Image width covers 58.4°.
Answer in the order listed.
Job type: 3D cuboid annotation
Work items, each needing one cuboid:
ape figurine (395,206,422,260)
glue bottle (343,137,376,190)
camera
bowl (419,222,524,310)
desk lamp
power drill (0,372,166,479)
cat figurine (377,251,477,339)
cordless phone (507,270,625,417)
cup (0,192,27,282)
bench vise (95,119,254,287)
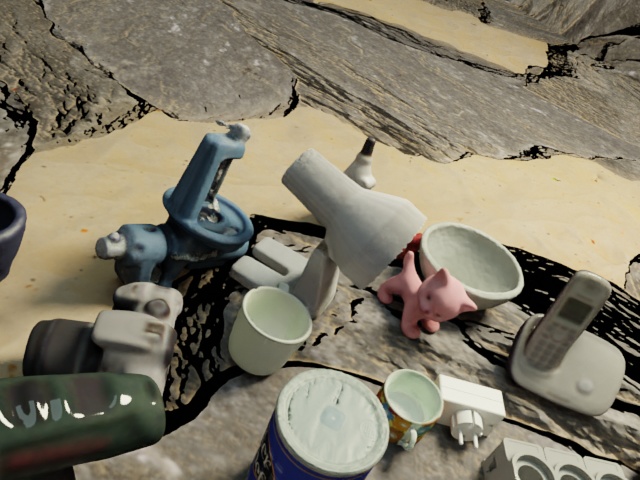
[{"bbox_3d":[0.131,-0.019,0.911,0.077,0.092,0.076,39,41,22],"label":"ape figurine"},{"bbox_3d":[0.053,-0.084,0.886,0.078,0.173,0.037,38,41,21],"label":"glue bottle"},{"bbox_3d":[-0.219,0.103,0.589,0.137,0.101,0.143,11,39,-13],"label":"camera"},{"bbox_3d":[0.220,0.052,0.881,0.167,0.075,0.167,13,38,-10],"label":"bowl"},{"bbox_3d":[0.007,0.003,0.726,0.203,0.213,0.118,30,38,11],"label":"desk lamp"},{"bbox_3d":[-0.231,0.174,0.409,0.230,0.208,0.075,-9,47,-34],"label":"power drill"},{"bbox_3d":[0.149,0.071,0.789,0.067,0.118,0.127,-9,47,-33],"label":"cat figurine"},{"bbox_3d":[0.347,0.133,0.752,0.147,0.185,0.094,22,37,2],"label":"cordless phone"},{"bbox_3d":[-0.388,0.007,0.632,0.118,0.095,0.091,-5,45,-30],"label":"cup"},{"bbox_3d":[-0.152,-0.029,0.684,0.121,0.220,0.208,31,39,13],"label":"bench vise"}]
